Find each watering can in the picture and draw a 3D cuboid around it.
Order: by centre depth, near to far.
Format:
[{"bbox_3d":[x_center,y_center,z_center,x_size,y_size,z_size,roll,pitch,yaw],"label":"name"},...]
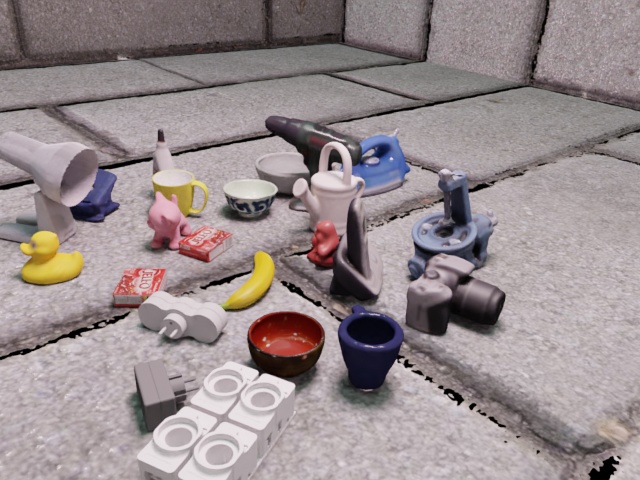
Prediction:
[{"bbox_3d":[0.025,-0.111,1.223,0.100,0.194,0.173,19,31,28],"label":"watering can"}]

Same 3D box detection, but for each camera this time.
[{"bbox_3d":[0.232,0.091,0.961,0.136,0.101,0.143,20,32,29],"label":"camera"}]

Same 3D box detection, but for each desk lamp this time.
[{"bbox_3d":[-0.536,-0.099,1.114,0.203,0.214,0.118,9,28,11],"label":"desk lamp"}]

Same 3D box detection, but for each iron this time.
[{"bbox_3d":[0.122,-0.199,1.459,0.118,0.141,0.259,27,36,38],"label":"iron"}]

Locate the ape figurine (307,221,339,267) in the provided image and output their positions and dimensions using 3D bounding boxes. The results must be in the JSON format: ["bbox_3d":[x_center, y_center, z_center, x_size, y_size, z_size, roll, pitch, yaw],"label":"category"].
[{"bbox_3d":[0.010,0.004,1.111,0.076,0.092,0.078,8,28,8],"label":"ape figurine"}]

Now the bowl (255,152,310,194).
[{"bbox_3d":[-0.081,-0.160,1.434,0.167,0.075,0.167,3,28,-1],"label":"bowl"}]

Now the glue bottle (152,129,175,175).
[{"bbox_3d":[-0.360,-0.171,1.316,0.037,0.173,0.077,-19,35,-36],"label":"glue bottle"}]

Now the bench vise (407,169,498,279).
[{"bbox_3d":[0.256,-0.044,1.093,0.121,0.220,0.208,22,33,32],"label":"bench vise"}]

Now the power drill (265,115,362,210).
[{"bbox_3d":[-0.021,-0.172,1.320,0.229,0.208,0.076,10,28,12],"label":"power drill"}]

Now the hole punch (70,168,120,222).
[{"bbox_3d":[-0.505,-0.101,1.254,0.108,0.091,0.101,10,28,12],"label":"hole punch"}]

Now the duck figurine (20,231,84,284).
[{"bbox_3d":[-0.480,0.025,1.020,0.105,0.086,0.077,-4,28,-14],"label":"duck figurine"}]

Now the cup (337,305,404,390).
[{"bbox_3d":[0.065,0.157,0.822,0.092,0.095,0.117,-4,29,-14],"label":"cup"}]

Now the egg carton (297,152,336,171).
[{"bbox_3d":[-0.010,-0.224,1.570,0.107,0.069,0.150,2,28,-3],"label":"egg carton"}]

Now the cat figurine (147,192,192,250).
[{"bbox_3d":[-0.304,-0.046,1.143,0.067,0.118,0.128,4,28,1],"label":"cat figurine"}]

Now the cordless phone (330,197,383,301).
[{"bbox_3d":[0.073,0.000,1.026,0.094,0.185,0.147,6,28,5],"label":"cordless phone"}]
